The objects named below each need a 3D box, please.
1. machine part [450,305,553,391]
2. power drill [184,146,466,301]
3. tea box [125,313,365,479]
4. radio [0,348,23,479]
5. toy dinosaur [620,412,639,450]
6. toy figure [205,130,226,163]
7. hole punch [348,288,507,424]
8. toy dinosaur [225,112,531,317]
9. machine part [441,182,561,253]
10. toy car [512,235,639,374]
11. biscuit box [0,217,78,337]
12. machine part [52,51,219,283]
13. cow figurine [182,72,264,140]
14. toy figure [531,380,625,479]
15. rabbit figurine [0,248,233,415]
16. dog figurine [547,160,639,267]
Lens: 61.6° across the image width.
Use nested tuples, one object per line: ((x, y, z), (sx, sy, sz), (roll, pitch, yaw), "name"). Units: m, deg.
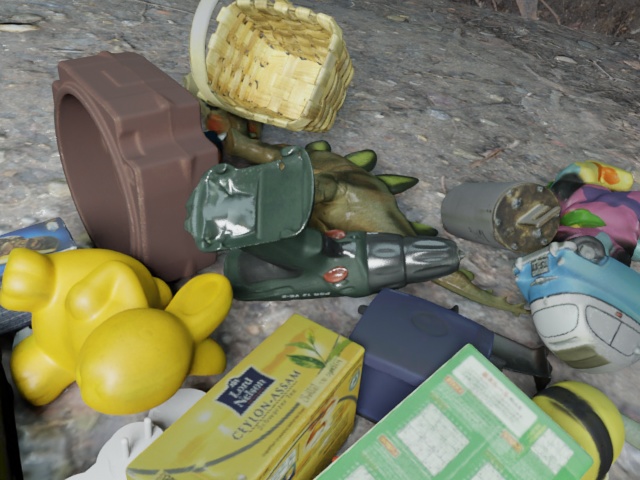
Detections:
((0.156, 0.105, 0.528), (0.139, 0.039, 0.084), (19, 32, 13), "machine part")
((-0.001, -0.001, 0.473), (0.232, 0.207, 0.086), (-9, 72, 20), "power drill")
((-0.041, 0.140, 0.369), (0.068, 0.098, 0.169), (22, 35, 24), "tea box")
((-0.248, 0.157, 0.313), (0.131, 0.073, 0.230), (-12, 42, -28), "radio")
((0.400, 0.219, 0.370), (0.192, 0.131, 0.405), (33, 2, -42), "toy dinosaur")
((-0.167, -0.103, 0.713), (0.064, 0.057, 0.154), (19, 31, 0), "toy figure")
((0.083, 0.095, 0.452), (0.142, 0.092, 0.116), (20, 53, 18), "hole punch")
((0.031, -0.044, 0.648), (0.198, 0.105, 0.472), (-16, 48, -38), "toy dinosaur")
((0.204, -0.030, 0.633), (0.079, 0.079, 0.243), (7, 6, -7), "machine part")
((0.263, 0.073, 0.518), (0.161, 0.109, 0.103), (31, 58, -16), "toy car")
((-0.298, 0.050, 0.436), (0.203, 0.062, 0.059), (-23, 44, -27), "biscuit box")
((-0.186, -0.065, 0.530), (0.087, 0.201, 0.201), (-24, 48, -34), "machine part")
((-0.154, -0.211, 0.844), (0.127, 0.085, 0.195), (-12, 44, -38), "cow figurine")
((0.153, 0.165, 0.399), (0.180, 0.089, 0.082), (-8, 47, -28), "toy figure")
((-0.143, 0.077, 0.398), (0.162, 0.121, 0.173), (4, 7, -34), "rabbit figurine")
((0.328, -0.016, 0.687), (0.219, 0.108, 0.192), (-15, 44, -28), "dog figurine")
